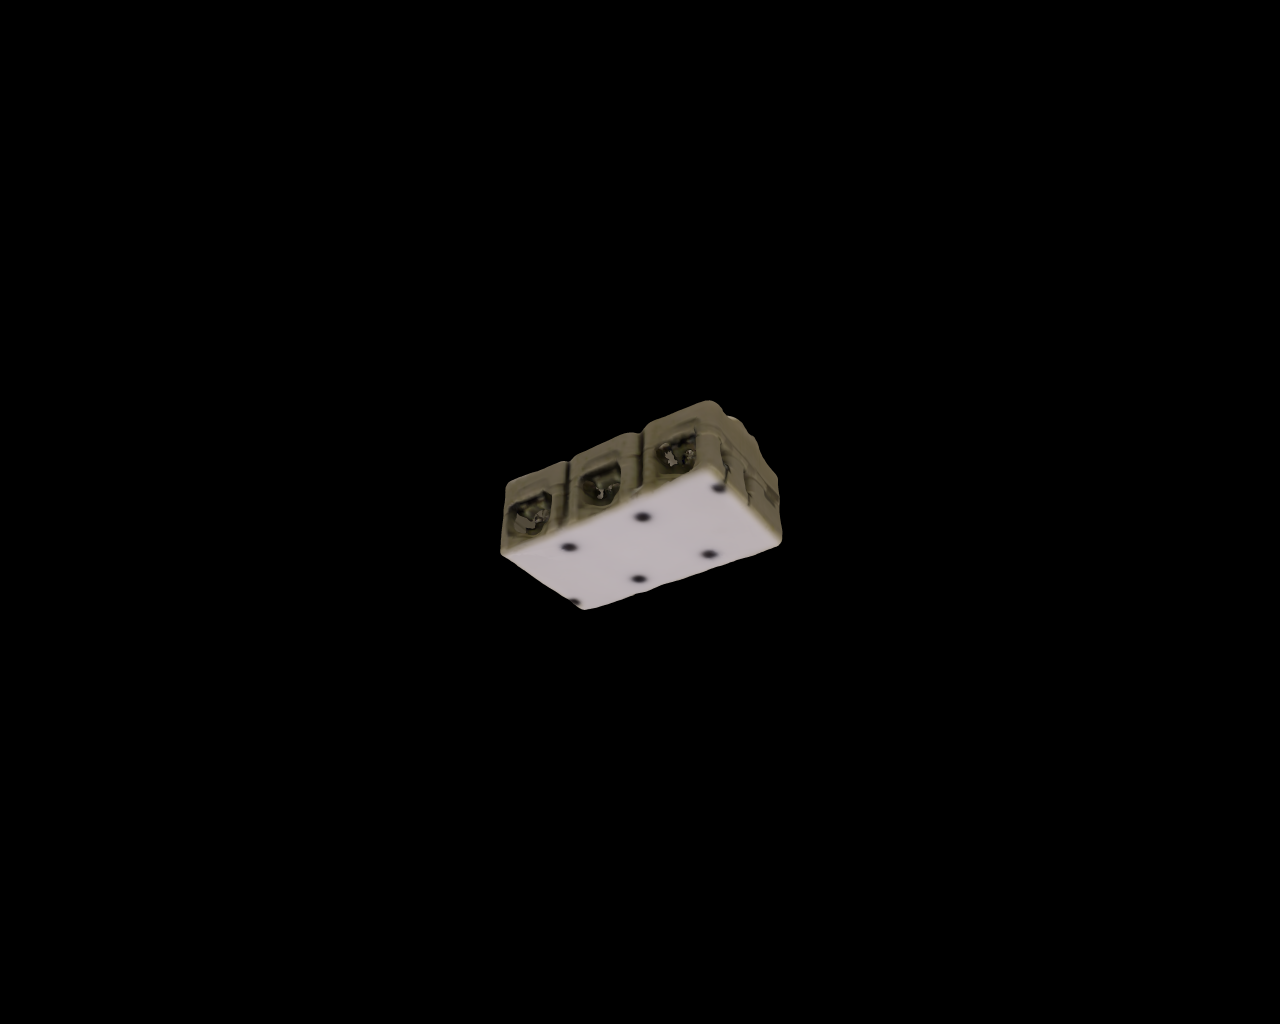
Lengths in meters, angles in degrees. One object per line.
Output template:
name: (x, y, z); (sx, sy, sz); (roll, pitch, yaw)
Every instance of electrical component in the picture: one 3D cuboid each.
electrical component: (0.001, -0.003, 0.650); (0.150, 0.062, 0.089); (-21, -40, 26)
